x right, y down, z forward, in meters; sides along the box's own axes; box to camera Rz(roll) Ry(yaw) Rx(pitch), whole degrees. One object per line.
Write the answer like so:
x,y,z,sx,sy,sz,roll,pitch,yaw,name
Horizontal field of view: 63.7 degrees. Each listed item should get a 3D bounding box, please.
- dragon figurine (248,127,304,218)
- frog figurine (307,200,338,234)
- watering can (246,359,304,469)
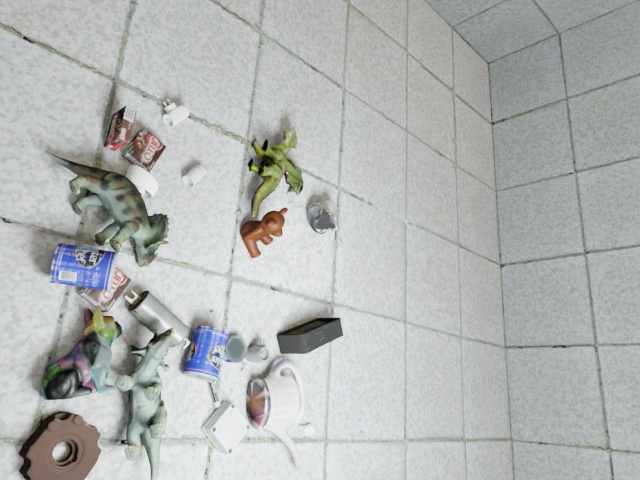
-0.144,-0.241,1.889,0.241,0.121,0.417,22,64,-39,dragon figurine
0.006,-0.103,2.051,0.136,0.121,0.163,36,19,-25,frog figurine
-0.134,0.571,1.678,0.223,0.103,0.352,12,69,-44,watering can
